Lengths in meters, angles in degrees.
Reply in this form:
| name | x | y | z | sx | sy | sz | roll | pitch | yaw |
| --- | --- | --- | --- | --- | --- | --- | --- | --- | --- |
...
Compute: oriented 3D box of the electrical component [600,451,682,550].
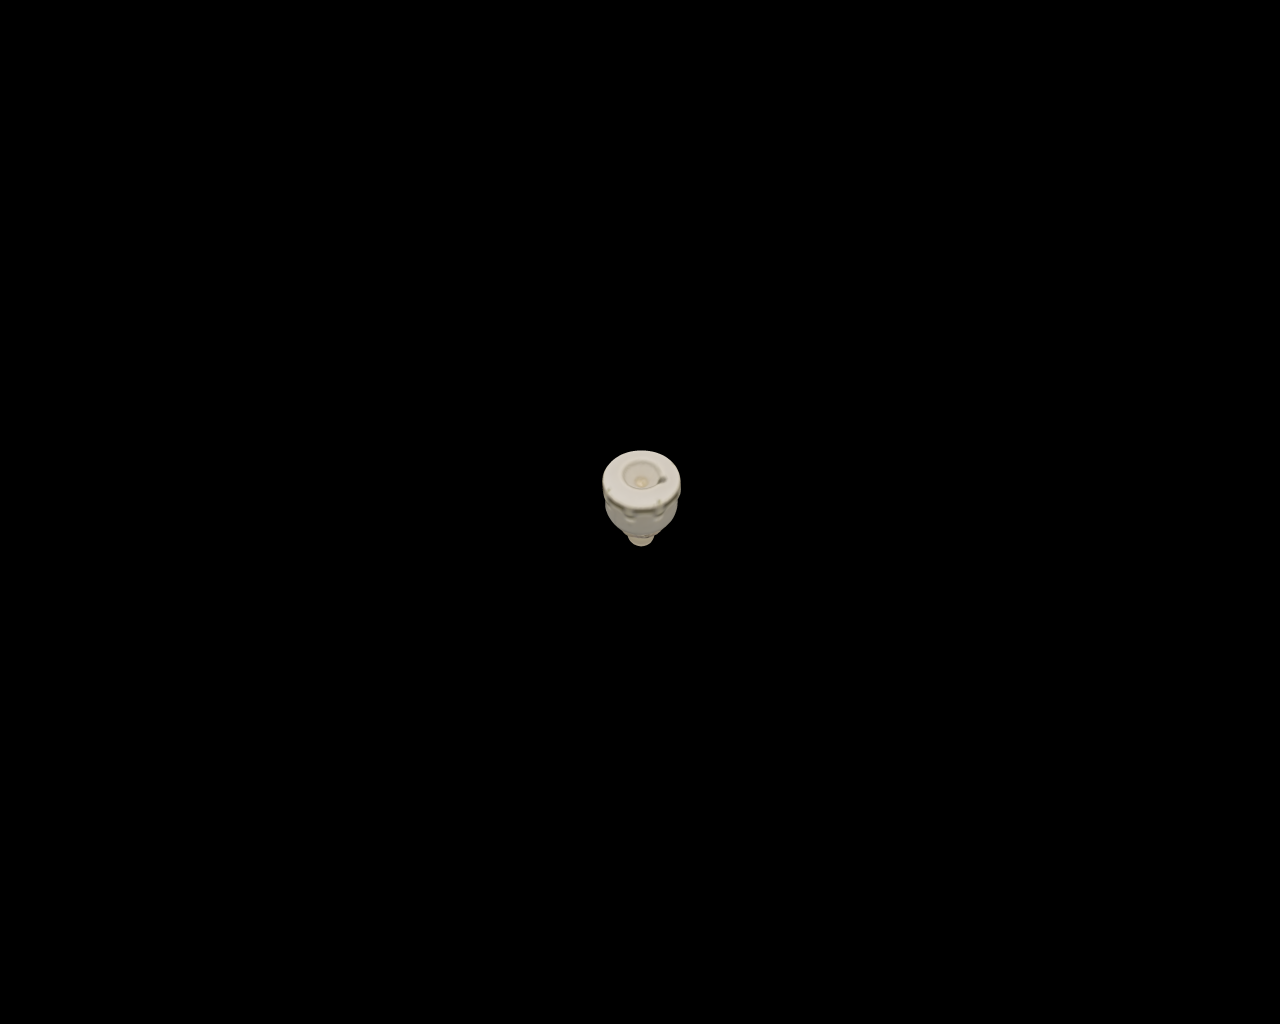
| name | x | y | z | sx | sy | sz | roll | pitch | yaw |
| --- | --- | --- | --- | --- | --- | --- | --- | --- | --- |
| electrical component | 0.001 | -0.003 | 0.650 | 0.048 | 0.048 | 0.062 | 0 | -40 | 0 |
